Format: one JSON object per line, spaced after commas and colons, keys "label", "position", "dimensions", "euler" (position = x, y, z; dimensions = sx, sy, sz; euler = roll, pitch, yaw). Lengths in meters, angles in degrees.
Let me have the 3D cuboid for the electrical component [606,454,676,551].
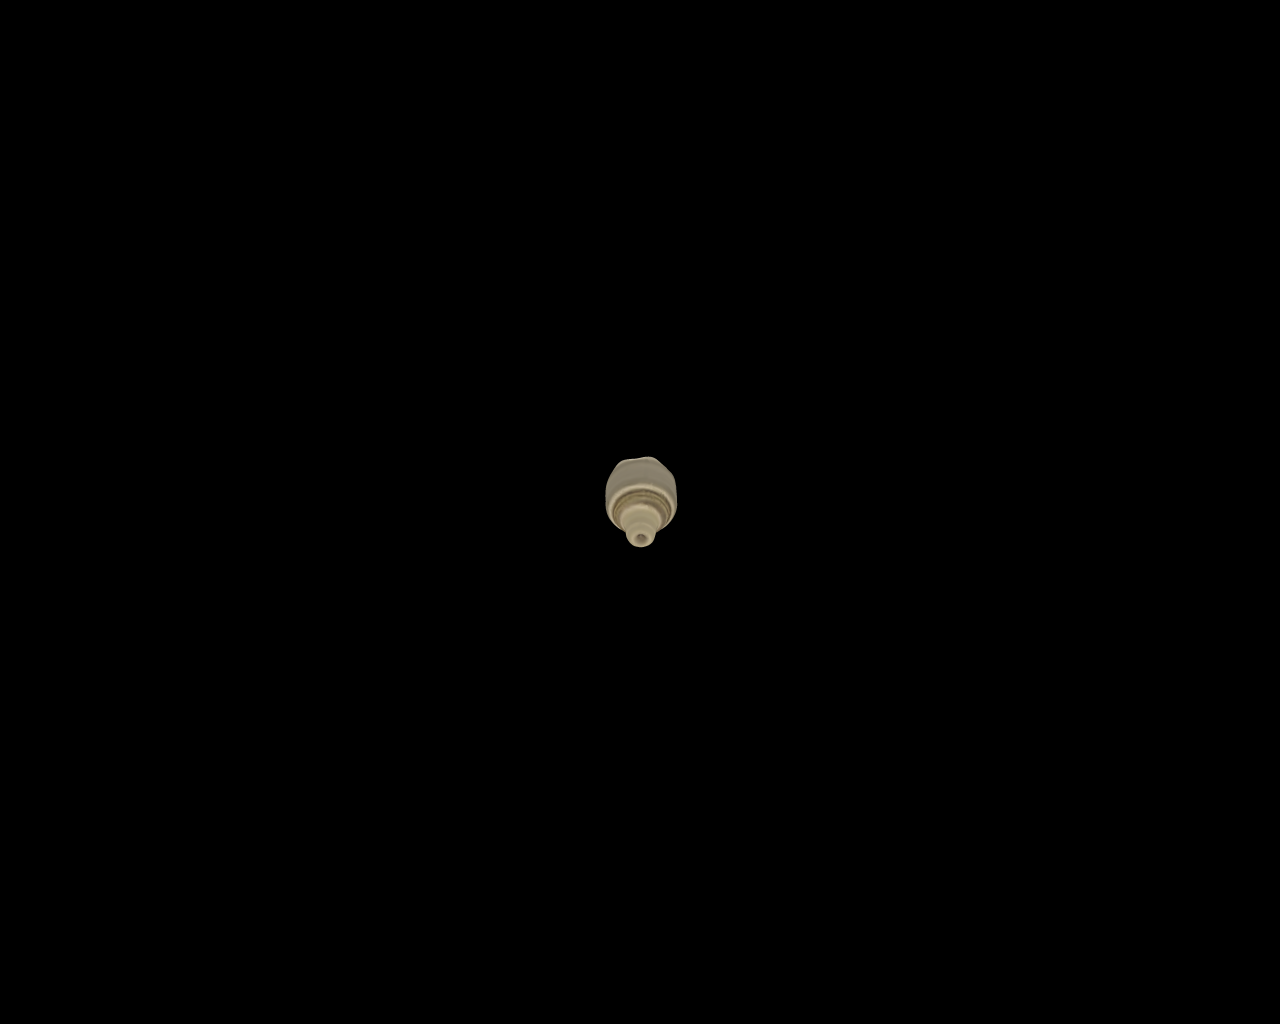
{"label": "electrical component", "position": [0.001, -0.003, 0.650], "dimensions": [0.043, 0.043, 0.062], "euler": [0, 39, 0]}
